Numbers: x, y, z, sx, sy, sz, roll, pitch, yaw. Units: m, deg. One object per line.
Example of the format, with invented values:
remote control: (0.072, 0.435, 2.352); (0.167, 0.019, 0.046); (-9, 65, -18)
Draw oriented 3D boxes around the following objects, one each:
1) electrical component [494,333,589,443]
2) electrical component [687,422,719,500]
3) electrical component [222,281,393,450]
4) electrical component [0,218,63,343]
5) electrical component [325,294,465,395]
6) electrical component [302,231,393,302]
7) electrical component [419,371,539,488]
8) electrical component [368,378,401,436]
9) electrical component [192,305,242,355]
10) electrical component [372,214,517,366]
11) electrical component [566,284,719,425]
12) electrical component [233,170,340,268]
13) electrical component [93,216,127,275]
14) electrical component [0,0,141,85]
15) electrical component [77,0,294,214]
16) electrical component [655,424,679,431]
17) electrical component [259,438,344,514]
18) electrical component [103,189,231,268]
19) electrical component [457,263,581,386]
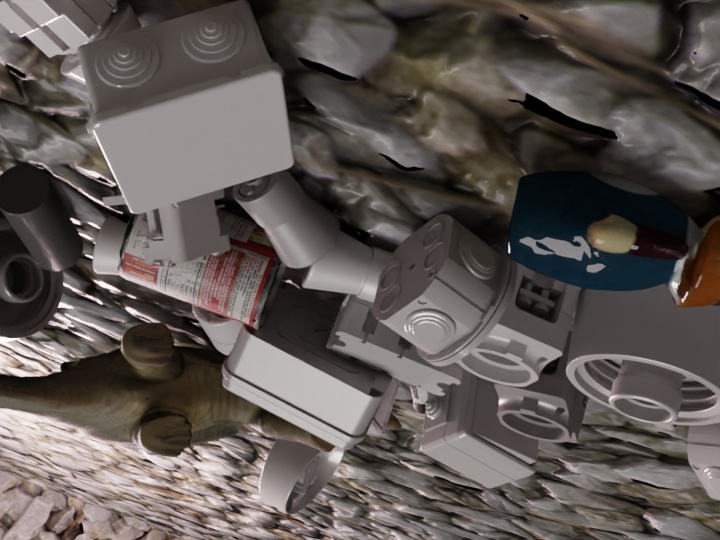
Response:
electrical component: (0.129, 0.084, 0.756); (0.050, 0.055, 0.089); (11, 156, 23)
electrical component: (0.254, 0.113, 0.688); (0.080, 0.080, 0.051); (33, 160, -27)
electrical component: (-0.034, 0.069, 0.777); (0.113, 0.078, 0.057); (27, 123, 2)
electrical component: (-0.293, 0.008, 0.879); (0.060, 0.108, 0.108); (-5, 147, 36)
electrical component: (0.031, 0.040, 0.738); (0.089, 0.055, 0.050); (23, 158, -5)
electrical component: (0.000, 0.000, 0.695); (0.065, 0.044, 0.044); (18, 158, -7)
electrical component: (0.094, 0.123, 0.855); (0.096, 0.061, 0.061); (31, 140, -25)
electrical component: (-0.007, 0.091, 0.879); (0.061, 0.061, 0.096); (10, 155, 24)
electrical component: (-0.099, 0.032, 0.834); (0.055, 0.055, 0.047); (10, 152, 24)
electrical component: (0.049, 0.011, 0.629); (0.051, 0.080, 0.080); (35, 154, -20)
electrical component: (0.177, 0.057, 0.648); (0.108, 0.060, 0.108); (17, 157, 7)
electrical component: (-0.047, -0.037, 0.651); (0.044, 0.044, 0.065); (2, 147, 37)
electrical component: (-0.162, -0.011, 0.807); (0.065, 0.044, 0.044); (15, 157, 2)
electrical component: (-0.141, -0.124, 0.525); (0.066, 0.048, 0.055); (-6, 138, 47)
electrical component: (-0.084, -0.079, 0.525); (0.100, 0.048, 0.099); (-18, 157, -7)
electrical component: (0.193, 0.082, 0.720); (0.046, 0.040, 0.040); (14, 158, 30)
electrical component: (-0.065, 0.219, 1.179); (0.064, 0.099, 0.099); (19, 158, 18)
electrical component: (-0.110, -0.036, 0.657); (0.042, 0.063, 0.081); (1, -167, 42)
electrical component: (0.093, 0.037, 0.678); (0.050, 0.055, 0.089); (23, 157, -7)
